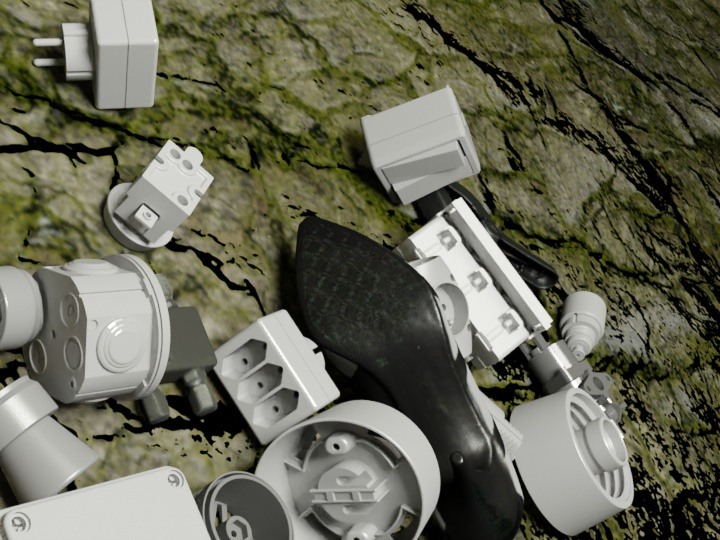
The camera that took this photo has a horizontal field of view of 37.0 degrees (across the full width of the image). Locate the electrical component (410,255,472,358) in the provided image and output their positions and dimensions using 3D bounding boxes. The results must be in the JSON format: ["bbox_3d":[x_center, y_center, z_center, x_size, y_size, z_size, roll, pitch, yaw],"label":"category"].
[{"bbox_3d":[0.039,0.037,0.792,0.079,0.044,0.077,-23,97,-40],"label":"electrical component"}]

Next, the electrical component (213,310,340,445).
[{"bbox_3d":[-0.047,0.063,0.683,0.065,0.047,0.077,56,21,6],"label":"electrical component"}]

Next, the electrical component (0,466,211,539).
[{"bbox_3d":[-0.119,0.159,0.506,0.109,0.056,0.108,-6,64,-51],"label":"electrical component"}]

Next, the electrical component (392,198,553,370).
[{"bbox_3d":[0.086,0.013,0.855,0.063,0.079,0.121,-36,88,-26],"label":"electrical component"}]

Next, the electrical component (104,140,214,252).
[{"bbox_3d":[-0.129,-0.043,0.674,0.048,0.055,0.066,41,36,-15],"label":"electrical component"}]

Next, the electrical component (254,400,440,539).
[{"bbox_3d":[-0.005,0.127,0.633,0.099,0.099,0.064,55,29,4],"label":"electrical component"}]

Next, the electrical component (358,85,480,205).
[{"bbox_3d":[0.045,-0.098,0.894,0.061,0.096,0.061,54,20,-57],"label":"electrical component"}]

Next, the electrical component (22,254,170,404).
[{"bbox_3d":[-0.141,0.032,0.575,0.051,0.080,0.080,-4,63,-44],"label":"electrical component"}]

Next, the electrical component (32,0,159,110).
[{"bbox_3d":[-0.176,-0.144,0.709,0.077,0.065,0.047,-5,60,-18],"label":"electrical component"}]

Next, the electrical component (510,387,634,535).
[{"bbox_3d":[0.170,0.142,0.829,0.108,0.060,0.108,41,32,-33],"label":"electrical component"}]

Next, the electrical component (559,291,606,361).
[{"bbox_3d":[0.202,0.053,0.978,0.040,0.040,0.078,42,36,-14],"label":"electrical component"}]

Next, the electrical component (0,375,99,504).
[{"bbox_3d":[-0.163,0.086,0.531,0.055,0.045,0.045,51,35,-1],"label":"electrical component"}]

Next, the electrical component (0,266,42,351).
[{"bbox_3d":[-0.198,0.021,0.549,0.055,0.045,0.045,-5,64,-51],"label":"electrical component"}]

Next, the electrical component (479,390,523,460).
[{"bbox_3d":[0.083,0.113,0.788,0.081,0.043,0.043,42,36,-14],"label":"electrical component"}]
